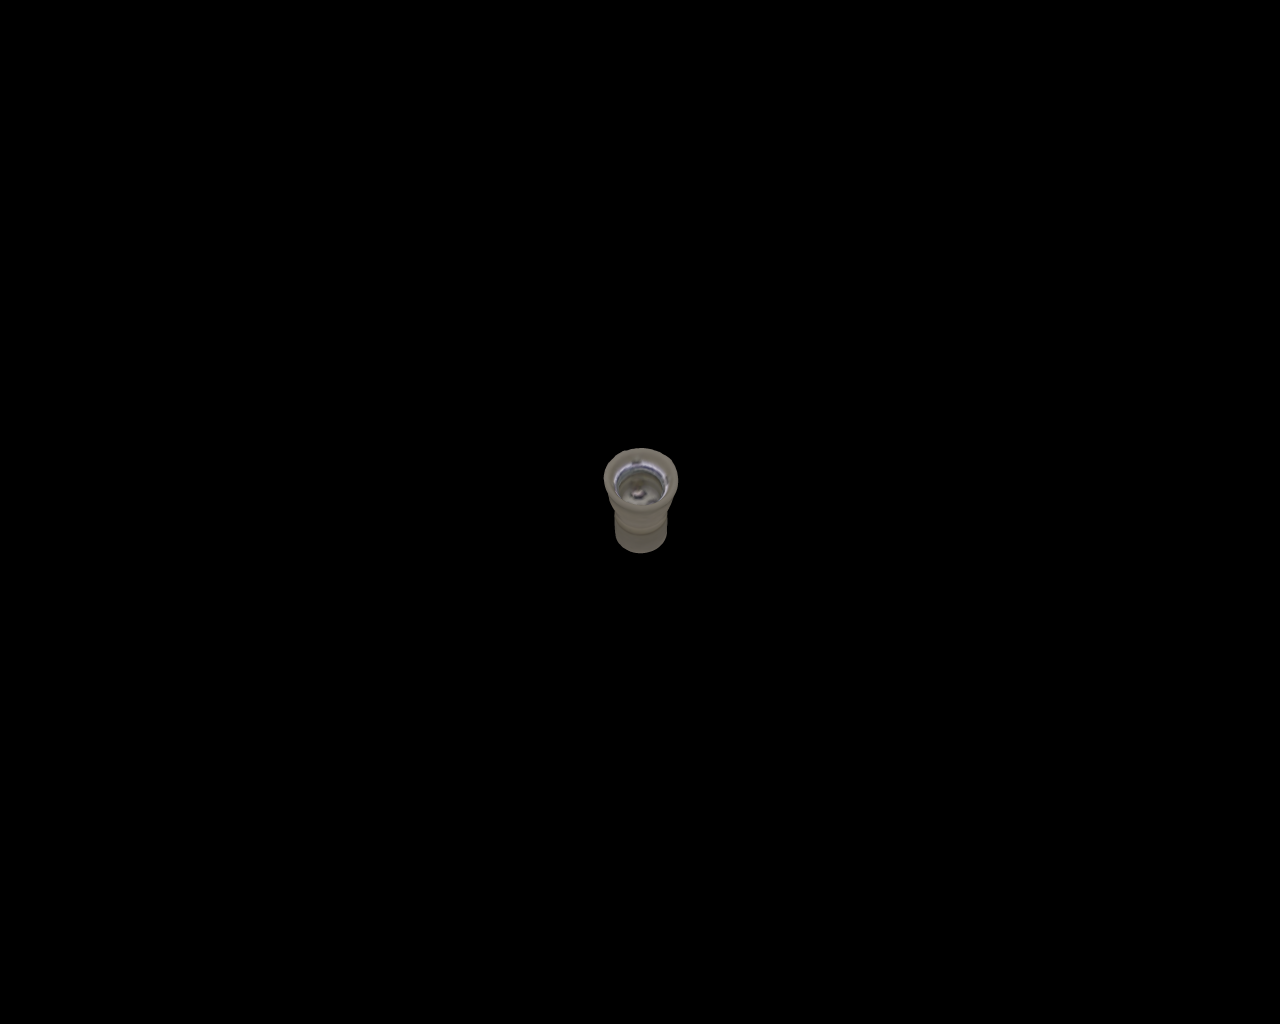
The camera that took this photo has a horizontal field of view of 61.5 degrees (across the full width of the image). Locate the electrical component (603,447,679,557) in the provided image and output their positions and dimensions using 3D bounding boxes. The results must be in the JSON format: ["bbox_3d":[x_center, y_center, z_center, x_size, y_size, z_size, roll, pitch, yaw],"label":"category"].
[{"bbox_3d":[0.001,-0.003,0.650,0.044,0.044,0.065,0,-34,0],"label":"electrical component"}]
